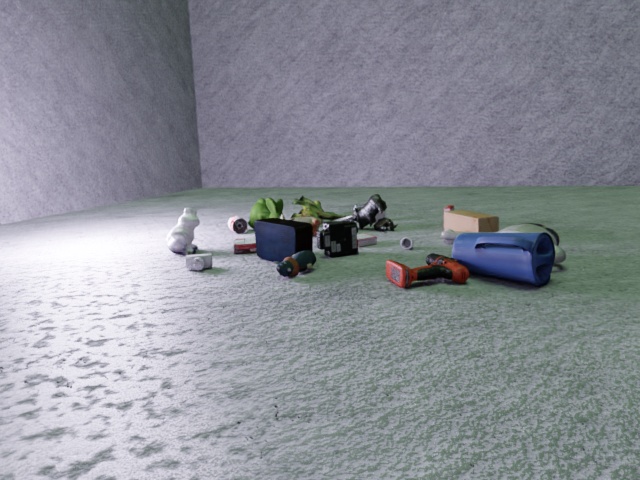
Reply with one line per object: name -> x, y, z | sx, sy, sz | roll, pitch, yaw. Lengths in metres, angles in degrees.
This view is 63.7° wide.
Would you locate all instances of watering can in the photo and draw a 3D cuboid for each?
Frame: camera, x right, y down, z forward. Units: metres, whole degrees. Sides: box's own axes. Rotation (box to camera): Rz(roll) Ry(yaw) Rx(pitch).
watering can -> 0.559, 0.002, 1.535 | 0.349, 0.103, 0.226 | 17, 21, 39

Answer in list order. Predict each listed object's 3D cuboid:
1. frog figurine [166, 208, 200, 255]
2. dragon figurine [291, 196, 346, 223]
frog figurine -> -0.487, -0.033, 1.828 | 0.122, 0.158, 0.138 | -2, 10, 14
dragon figurine -> 0.007, -0.121, 2.408 | 0.244, 0.120, 0.414 | 20, 21, 20
